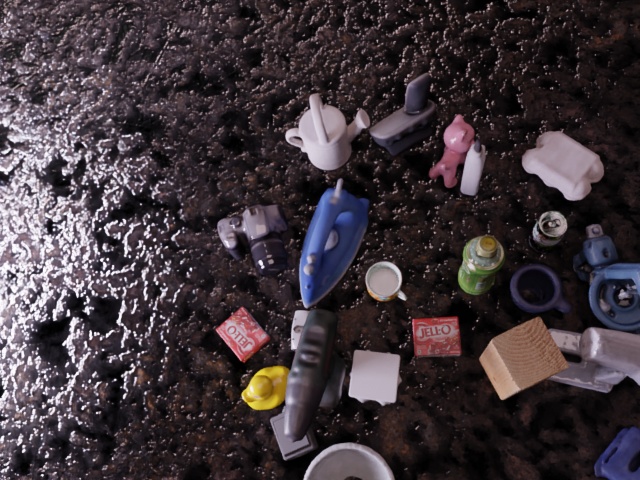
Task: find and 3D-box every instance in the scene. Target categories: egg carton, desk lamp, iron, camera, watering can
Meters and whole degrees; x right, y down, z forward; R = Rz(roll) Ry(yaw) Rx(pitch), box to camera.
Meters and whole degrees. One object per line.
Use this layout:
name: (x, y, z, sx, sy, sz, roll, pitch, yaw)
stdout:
egg carton: (0.497, -0.153, 1.172, 0.150, 0.069, 0.107, 39, 80, 19)
desk lamp: (0.504, 0.203, 0.968, 0.203, 0.214, 0.118, 9, 72, 12)
iron: (0.011, 0.004, 1.155, 0.118, 0.141, 0.258, 17, 74, 15)
camera: (-0.132, 0.004, 1.199, 0.143, 0.101, 0.136, -19, 69, 2)
watering can: (0.015, -0.238, 1.212, 0.173, 0.194, 0.101, -28, 69, -2)

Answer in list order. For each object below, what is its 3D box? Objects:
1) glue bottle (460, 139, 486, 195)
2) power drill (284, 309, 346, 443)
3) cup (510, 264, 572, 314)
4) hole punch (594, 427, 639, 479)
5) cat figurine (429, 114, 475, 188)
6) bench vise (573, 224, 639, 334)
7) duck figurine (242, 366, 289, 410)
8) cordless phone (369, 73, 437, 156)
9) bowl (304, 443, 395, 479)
glue bottle: (0.310, -0.157, 1.147, 0.037, 0.173, 0.078, 12, 73, 13)
power drill: (-0.007, 0.248, 1.035, 0.075, 0.209, 0.230, 7, 72, 12)
cup: (0.412, 0.107, 1.080, 0.117, 0.095, 0.092, 34, 79, 18)
hole punch: (0.536, 0.381, 0.965, 0.101, 0.091, 0.109, 39, 81, 19)
cat figurine: (0.280, -0.190, 1.194, 0.067, 0.118, 0.128, 27, 77, 17)
bench vise: (0.517, 0.066, 1.010, 0.121, 0.220, 0.207, -32, 69, -3)
duck figurine: (-0.104, 0.282, 1.104, 0.104, 0.086, 0.077, -33, 69, -3)
cordless phone: (0.174, -0.274, 1.204, 0.147, 0.185, 0.094, -35, 69, -4)
bowl: (0.056, 0.451, 1.025, 0.167, 0.075, 0.167, -3, 70, 8)
